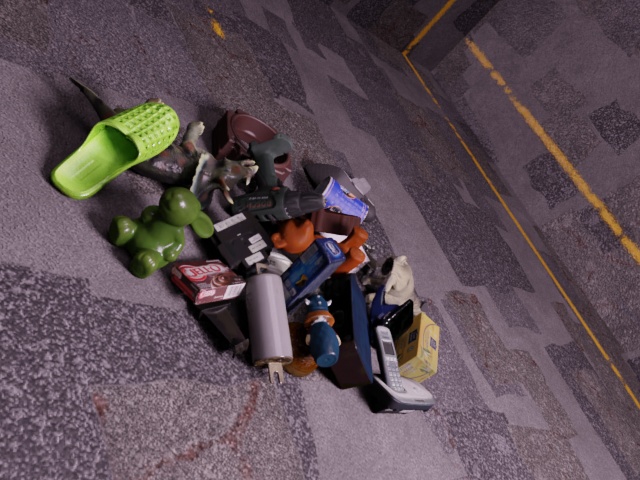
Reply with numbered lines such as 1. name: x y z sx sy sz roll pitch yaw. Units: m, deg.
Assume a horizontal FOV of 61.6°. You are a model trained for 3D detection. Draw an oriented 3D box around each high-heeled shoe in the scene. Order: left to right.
1. high-heeled shoe: 0.064 -0.142 1.626 0.249 0.086 0.145 37 -9 20

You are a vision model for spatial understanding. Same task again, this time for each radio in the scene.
1. radio: 0.058 0.188 1.156 0.230 0.073 0.130 -91 160 -50

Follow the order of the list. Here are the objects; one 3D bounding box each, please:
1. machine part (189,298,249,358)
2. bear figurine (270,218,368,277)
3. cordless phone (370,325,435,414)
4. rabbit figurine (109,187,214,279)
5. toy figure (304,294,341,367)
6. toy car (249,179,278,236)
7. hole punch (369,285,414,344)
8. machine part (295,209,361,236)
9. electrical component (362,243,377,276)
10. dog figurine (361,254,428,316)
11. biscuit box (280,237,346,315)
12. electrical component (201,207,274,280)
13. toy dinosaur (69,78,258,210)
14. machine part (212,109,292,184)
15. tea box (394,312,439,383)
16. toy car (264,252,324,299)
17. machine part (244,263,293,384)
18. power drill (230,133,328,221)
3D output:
1. machine part: -0.179 0.153 0.989 0.139 0.039 0.084 48 24 27
2. bear figurine: -0.005 -0.001 1.222 0.196 0.132 0.120 36 34 -13
3. cordless phone: 0.169 0.283 1.178 0.146 0.089 0.184 16 56 -40
4. rabbit figurine: -0.266 -0.025 0.970 0.159 0.170 0.121 -9 61 -53
5. toy figure: -0.001 0.172 1.047 0.064 0.058 0.155 32 29 -32
6. toy car: -0.117 -0.066 1.309 0.089 0.053 0.202 9 54 -40
7. hole punch: 0.153 0.184 1.276 0.092 0.142 0.116 34 57 30
8. machine part: 0.020 -0.049 1.359 0.179 0.056 0.179 10 4 -1
9. electrical component: 0.128 0.053 1.476 0.078 0.045 0.102 45 31 1
10. dog figurine: 0.226 0.128 1.395 0.190 0.172 0.121 24 48 -20
11. biscuit box: -0.036 0.079 1.094 0.063 0.202 0.059 -5 55 -54
12. electrical component: -0.165 0.014 1.117 0.115 0.058 0.134 -26 72 -28
13. toy dinosaur: -0.341 -0.184 1.128 0.405 0.131 0.192 19 45 -25
14. machine part: -0.176 -0.237 1.410 0.201 0.087 0.202 24 36 -32
15. tea box: 0.230 0.266 1.303 0.068 0.098 0.170 42 29 -9
16. toy car: -0.053 0.086 1.209 0.201 0.056 0.073 24 37 -31
17. machine part: -0.100 0.153 1.026 0.079 0.079 0.243 15 54 -41
18. power drill: -0.095 -0.138 1.238 0.086 0.232 0.207 38 43 -62
